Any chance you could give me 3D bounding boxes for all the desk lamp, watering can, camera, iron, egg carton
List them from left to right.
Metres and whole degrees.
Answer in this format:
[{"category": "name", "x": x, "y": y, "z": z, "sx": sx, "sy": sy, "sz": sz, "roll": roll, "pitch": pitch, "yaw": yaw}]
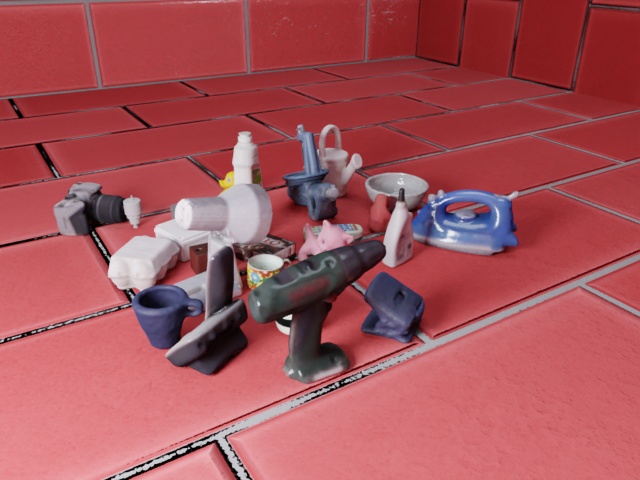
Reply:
[{"category": "camera", "x": -0.547, "y": -0.081, "z": 1.391, "sx": 0.136, "sy": 0.101, "sz": 0.143, "roll": 5, "pitch": 27, "yaw": 9}, {"category": "egg carton", "x": -0.361, "y": 0.045, "z": 1.180, "sx": 0.107, "sy": 0.069, "sz": 0.150, "roll": 6, "pitch": 27, "yaw": 10}, {"category": "desk lamp", "x": -0.195, "y": 0.006, "z": 1.101, "sx": 0.204, "sy": 0.214, "sz": 0.117, "roll": -23, "pitch": 35, "yaw": -38}, {"category": "watering can", "x": 0.036, "y": -0.220, "z": 1.578, "sx": 0.172, "sy": 0.194, "sz": 0.101, "roll": 7, "pitch": 27, "yaw": 13}, {"category": "iron", "x": 0.328, "y": -0.057, "z": 1.319, "sx": 0.257, "sy": 0.141, "sz": 0.119, "roll": 7, "pitch": 27, "yaw": 12}]

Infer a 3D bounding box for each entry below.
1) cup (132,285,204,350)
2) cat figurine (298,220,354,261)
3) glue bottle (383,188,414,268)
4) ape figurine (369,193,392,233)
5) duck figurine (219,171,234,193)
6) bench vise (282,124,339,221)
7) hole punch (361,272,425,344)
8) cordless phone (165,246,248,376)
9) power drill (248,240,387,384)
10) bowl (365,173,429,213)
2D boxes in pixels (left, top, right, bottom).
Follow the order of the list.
[{"category": "cup", "x": -0.253, "y": 0.136, "z": 0.972, "sx": 0.117, "sy": 0.095, "sz": 0.091, "roll": 2, "pitch": 27, "yaw": 2}, {"category": "cat figurine", "x": 0.011, "y": 0.004, "z": 1.215, "sx": 0.067, "sy": 0.118, "sz": 0.127, "roll": -23, "pitch": 35, "yaw": -38}, {"category": "glue bottle", "x": 0.171, "y": -0.030, "z": 1.226, "sx": 0.037, "sy": 0.173, "sz": 0.078, "roll": 24, "pitch": 35, "yaw": 39}, {"category": "ape figurine", "x": 0.151, "y": -0.069, "z": 1.394, "sx": 0.076, "sy": 0.092, "sz": 0.077, "roll": -22, "pitch": 34, "yaw": -37}, {"category": "duck figurine", "x": -0.223, "y": -0.142, "z": 1.537, "sx": 0.105, "sy": 0.086, "sz": 0.077, "roll": -7, "pitch": 28, "yaw": -15}, {"category": "bench vise", "x": -0.009, "y": -0.174, "z": 1.456, "sx": 0.206, "sy": 0.220, "sz": 0.122, "roll": 21, "pitch": 33, "yaw": 35}, {"category": "hole punch", "x": 0.134, "y": 0.117, "z": 1.024, "sx": 0.100, "sy": 0.091, "sz": 0.109, "roll": 11, "pitch": 29, "yaw": 20}, {"category": "cordless phone", "x": -0.184, "y": 0.109, "z": 0.928, "sx": 0.094, "sy": 0.185, "sz": 0.148, "roll": 12, "pitch": 29, "yaw": 22}, {"category": "power drill", "x": 0.001, "y": 0.112, "z": 0.899, "sx": 0.230, "sy": 0.208, "sz": 0.075, "roll": -14, "pitch": 30, "yaw": -26}, {"category": "bowl", "x": 0.200, "y": -0.116, "z": 1.508, "sx": 0.167, "sy": 0.075, "sz": 0.167, "roll": 1, "pitch": 27, "yaw": 0}]
